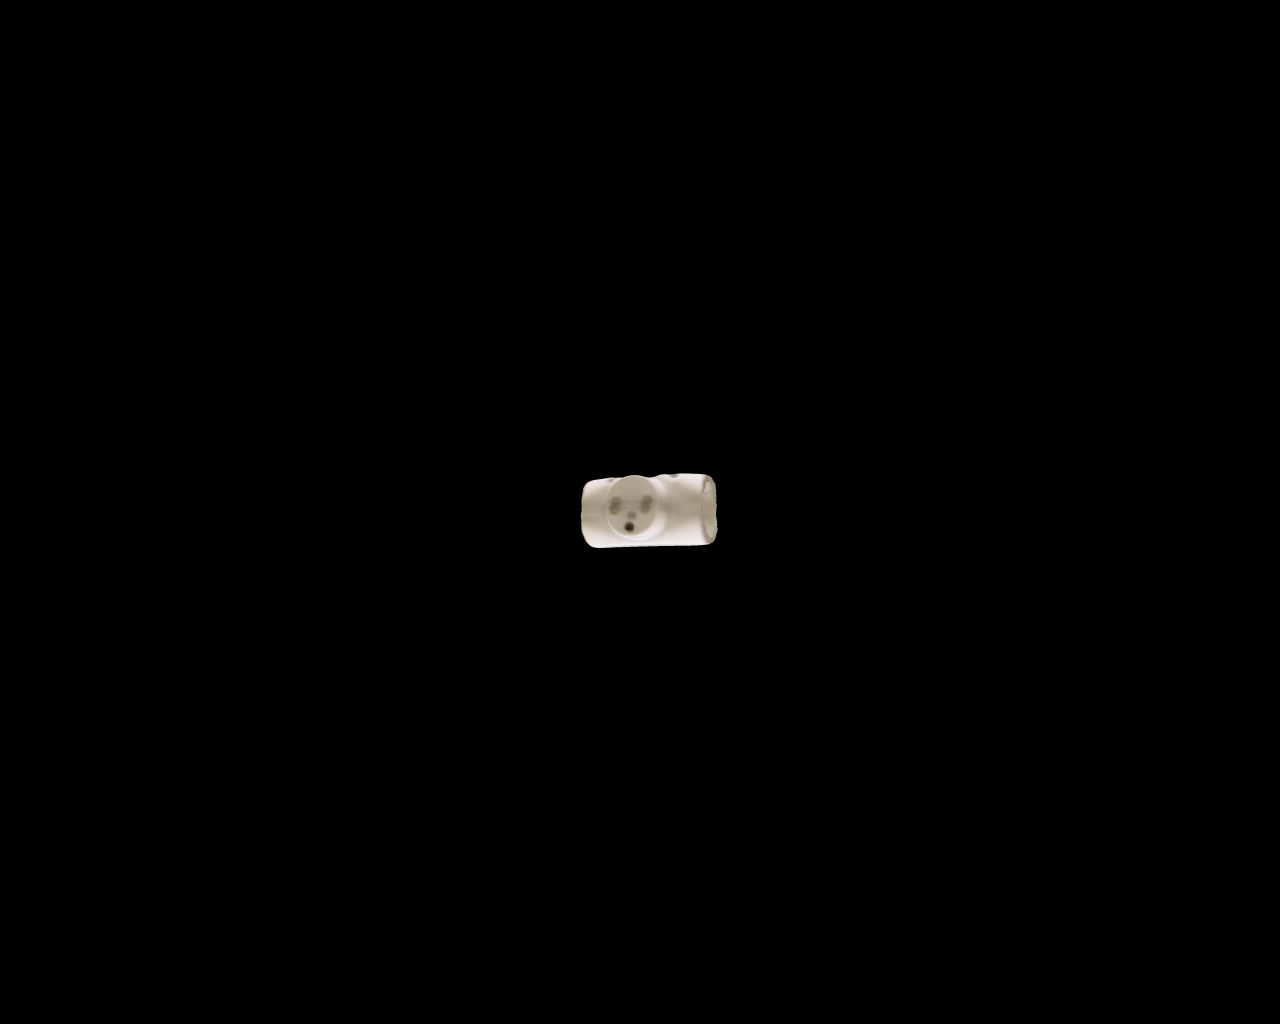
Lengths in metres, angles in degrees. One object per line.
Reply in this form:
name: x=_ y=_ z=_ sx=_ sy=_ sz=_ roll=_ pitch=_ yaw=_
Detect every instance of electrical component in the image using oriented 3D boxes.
electrical component: x=0.001 y=-0.003 z=0.650 sx=0.077 sy=0.044 sz=0.079 roll=-2 pitch=-7 yaw=18
